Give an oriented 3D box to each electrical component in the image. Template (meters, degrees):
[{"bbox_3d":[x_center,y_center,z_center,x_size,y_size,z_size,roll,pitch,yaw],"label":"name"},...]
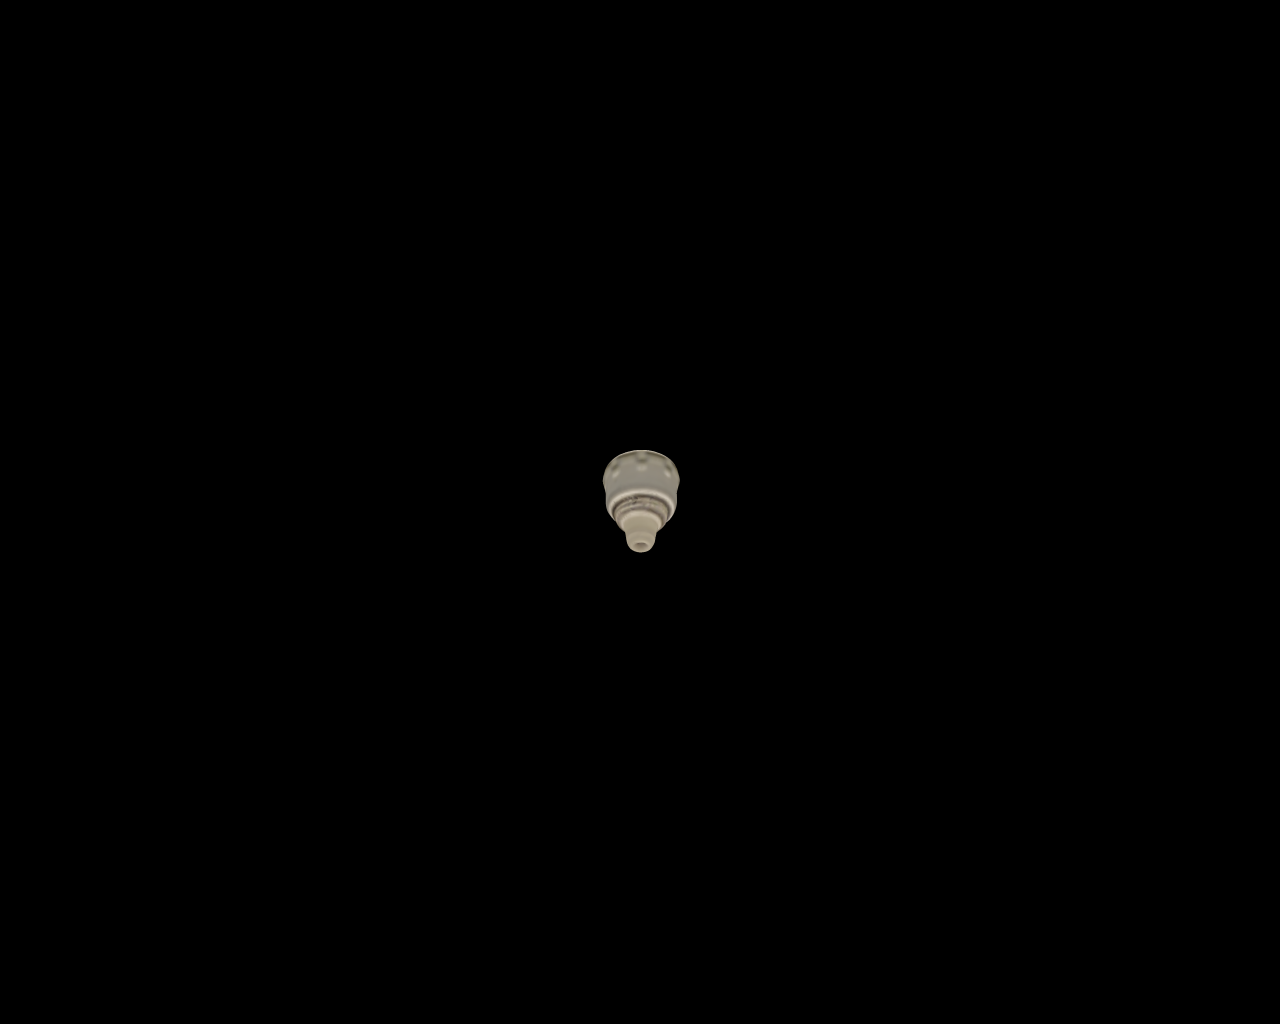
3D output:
[{"bbox_3d":[0.001,-0.003,0.650,0.048,0.062,0.048,0,-39,0],"label":"electrical component"}]
